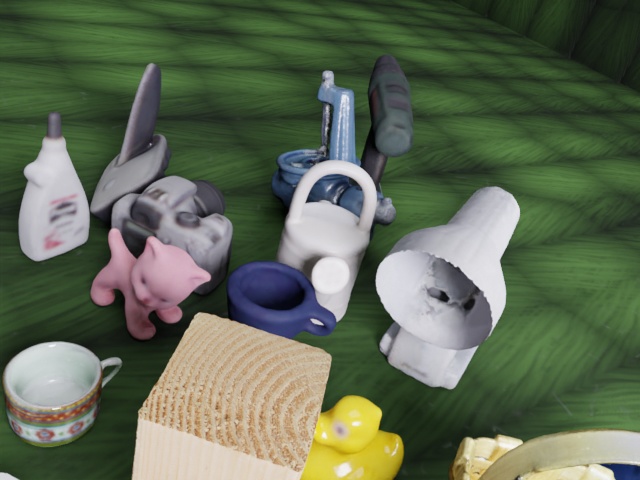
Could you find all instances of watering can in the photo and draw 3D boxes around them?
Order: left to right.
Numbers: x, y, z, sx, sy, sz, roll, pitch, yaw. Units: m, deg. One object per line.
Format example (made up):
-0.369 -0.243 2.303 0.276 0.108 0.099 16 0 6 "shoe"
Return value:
0.008 0.003 0.651 0.101 0.194 0.172 -3 38 -26 "watering can"

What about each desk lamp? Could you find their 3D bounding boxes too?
0.137 0.055 0.613 0.117 0.213 0.204 29 35 18 "desk lamp"

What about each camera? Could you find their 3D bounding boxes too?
-0.161 -0.026 0.705 0.143 0.101 0.137 25 34 12 "camera"

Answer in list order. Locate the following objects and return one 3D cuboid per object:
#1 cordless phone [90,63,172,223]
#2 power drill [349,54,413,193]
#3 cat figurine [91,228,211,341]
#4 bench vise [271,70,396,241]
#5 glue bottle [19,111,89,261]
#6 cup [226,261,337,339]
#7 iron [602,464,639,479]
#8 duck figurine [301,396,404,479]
-0.238 -0.124 0.738 0.094 0.185 0.147 6 35 -15 "cordless phone"
0.092 -0.168 0.923 0.076 0.208 0.229 9 34 -10 "power drill"
-0.177 0.035 0.594 0.127 0.118 0.067 32 36 22 "cat figurine"
0.033 -0.110 0.803 0.207 0.220 0.122 27 35 15 "bench vise"
-0.294 -0.061 0.633 0.037 0.173 0.078 29 35 19 "glue bottle"
-0.045 0.088 0.595 0.117 0.095 0.092 22 34 9 "cup"
0.293 0.258 0.450 0.119 0.141 0.258 7 34 -14 "iron"
0.029 0.175 0.507 0.105 0.086 0.077 7 34 -14 "duck figurine"
